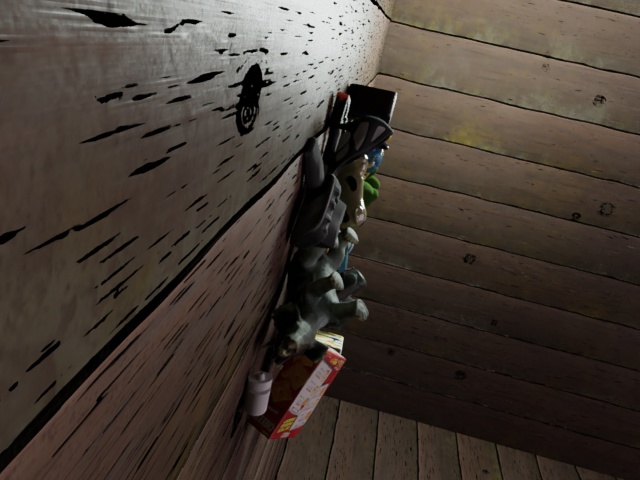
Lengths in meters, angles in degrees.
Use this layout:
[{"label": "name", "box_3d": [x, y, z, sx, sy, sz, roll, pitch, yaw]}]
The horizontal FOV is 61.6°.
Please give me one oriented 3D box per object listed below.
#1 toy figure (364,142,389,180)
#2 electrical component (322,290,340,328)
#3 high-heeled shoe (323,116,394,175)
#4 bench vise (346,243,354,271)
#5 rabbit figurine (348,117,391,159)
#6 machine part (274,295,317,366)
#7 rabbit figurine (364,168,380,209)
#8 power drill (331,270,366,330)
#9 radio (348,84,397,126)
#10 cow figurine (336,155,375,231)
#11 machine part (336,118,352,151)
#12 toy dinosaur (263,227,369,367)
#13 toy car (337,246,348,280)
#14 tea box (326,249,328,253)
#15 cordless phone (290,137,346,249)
[{"label": "toy figure", "box_3d": [0.107, -0.203, 1.445, 0.180, 0.082, 0.089, -52, -161, 31]}, {"label": "electrical component", "box_3d": [0.010, 0.151, 1.163, 0.074, 0.048, 0.119, 67, 22, -15]}, {"label": "high-heeled shoe", "box_3d": [0.060, -0.143, 1.119, 0.086, 0.145, 0.248, 53, 50, -84]}, {"label": "bench vise", "box_3d": [0.044, 0.045, 1.656, 0.240, 0.129, 0.224, 72, 12, -51]}, {"label": "rabbit figurine", "box_3d": [0.116, -0.284, 1.556, 0.122, 0.163, 0.173, -61, 153, -21]}, {"label": "machine part", "box_3d": [-0.046, 0.196, 1.305, 0.201, 0.087, 0.200, -67, 170, -55]}, {"label": "rabbit figurine", "box_3d": [0.105, -0.183, 1.663, 0.121, 0.159, 0.170, 75, -2, -46]}, {"label": "power drill", "box_3d": [0.034, 0.187, 1.559, 0.232, 0.086, 0.207, -35, 144, -6]}, {"label": "radio", "box_3d": [0.142, -0.376, 1.517, 0.229, 0.131, 0.073, -34, 138, -84]}, {"label": "cow figurine", "box_3d": [0.065, -0.118, 1.208, 0.127, 0.085, 0.195, -24, -118, 49]}, {"label": "machine part", "box_3d": [0.057, -0.202, 1.367, 0.079, 0.079, 0.243, 84, 21, -79]}, {"label": "toy dinosaur", "box_3d": [-0.015, 0.083, 1.085, 0.192, 0.131, 0.405, -30, -143, 27]}, {"label": "toy car", "box_3d": [0.030, 0.031, 1.442, 0.103, 0.109, 0.161, -66, 153, -52]}, {"label": "tea box", "box_3d": [-0.003, -0.004, 1.306, 0.098, 0.068, 0.169, -1, 106, -86]}, {"label": "cordless phone", "box_3d": [-0.012, -0.081, 0.971, 0.184, 0.089, 0.146, 79, 24, -54]}]
